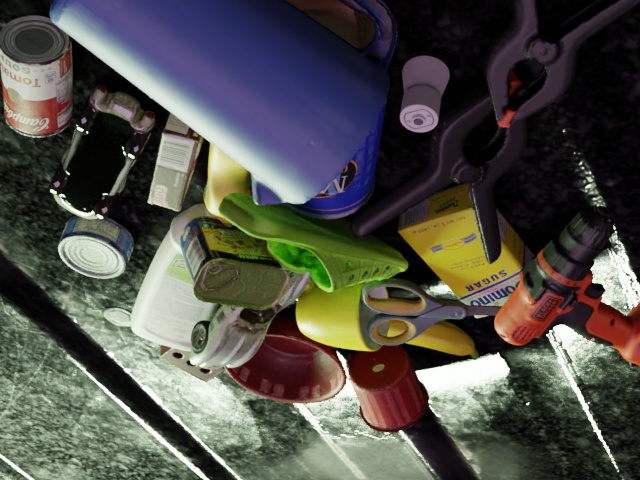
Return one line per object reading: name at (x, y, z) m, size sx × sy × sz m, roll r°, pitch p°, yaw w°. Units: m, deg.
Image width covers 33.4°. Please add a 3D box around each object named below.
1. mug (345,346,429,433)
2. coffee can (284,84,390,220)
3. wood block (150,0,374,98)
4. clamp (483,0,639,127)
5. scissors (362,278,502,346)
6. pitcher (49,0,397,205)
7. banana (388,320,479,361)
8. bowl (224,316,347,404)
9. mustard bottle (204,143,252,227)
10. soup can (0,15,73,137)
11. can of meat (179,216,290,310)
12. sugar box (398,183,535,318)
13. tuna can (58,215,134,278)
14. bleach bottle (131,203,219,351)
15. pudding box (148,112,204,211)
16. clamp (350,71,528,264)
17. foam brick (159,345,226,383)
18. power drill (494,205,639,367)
mug at (0.077, 0.179, 1.363) m, size 0.117 × 0.093 × 0.081 m, roll 30°, pitch 153°, yaw 42°
coffee can at (0.007, -0.102, 1.002) m, size 0.103 × 0.102 × 0.140 m, roll 10°, pitch 142°, yaw 3°
wood block at (-0.056, -0.187, 0.922) m, size 0.206 × 0.090 × 0.090 m, roll -1°, pitch 140°, yaw 16°
clamp at (0.198, -0.169, 0.899) m, size 0.120 × 0.039 × 0.172 m, roll 14°, pitch 129°, yaw 3°
scissors at (0.140, 0.091, 1.192) m, size 0.201 × 0.016 × 0.096 m, roll 14°, pitch 124°, yaw -7°
pitcher at (-0.069, -0.151, 0.808) m, size 0.242 × 0.149 × 0.145 m, roll 34°, pitch 152°, yaw -20°
banana at (0.105, 0.115, 1.303) m, size 0.198 × 0.037 × 0.070 m, roll 13°, pitch 140°, yaw -1°
bowl at (-0.041, 0.145, 1.367) m, size 0.162 × 0.055 × 0.162 m, roll 8°, pitch 142°, yaw 6°
mustard bottle at (-0.085, -0.078, 1.063) m, size 0.058 × 0.096 × 0.192 m, roll 10°, pitch 142°, yaw -2°
soup can at (-0.275, -0.159, 1.038) m, size 0.068 × 0.068 × 0.102 m, roll 13°, pitch 142°, yaw -2°
can of meat at (-0.094, 0.022, 1.136) m, size 0.101 × 0.084 × 0.057 m, roll 10°, pitch 123°, yaw -29°
sugar box at (0.168, 0.015, 1.152) m, size 0.093 × 0.048 × 0.176 m, roll -18°, pitch 132°, yaw 32°
tuna can at (-0.267, 0.008, 1.274) m, size 0.086 × 0.033 × 0.086 m, roll 8°, pitch 142°, yaw 6°
bleach bottle at (-0.145, 0.036, 1.254) m, size 0.102 × 0.068 × 0.251 m, roll 17°, pitch 139°, yaw -15°
pudding box at (-0.137, -0.097, 1.059) m, size 0.039 × 0.090 × 0.114 m, roll 17°, pitch 141°, yaw -8°
clamp at (0.145, -0.065, 1.018) m, size 0.164 × 0.036 × 0.210 m, roll 17°, pitch 121°, yaw -25°
foam brick at (-0.162, 0.141, 1.397) m, size 0.078 × 0.051 × 0.053 m, roll 32°, pitch 138°, yaw -23°
power drill at (0.303, 0.055, 1.131) m, size 0.187 × 0.057 × 0.185 m, roll 18°, pitch 127°, yaw -19°
